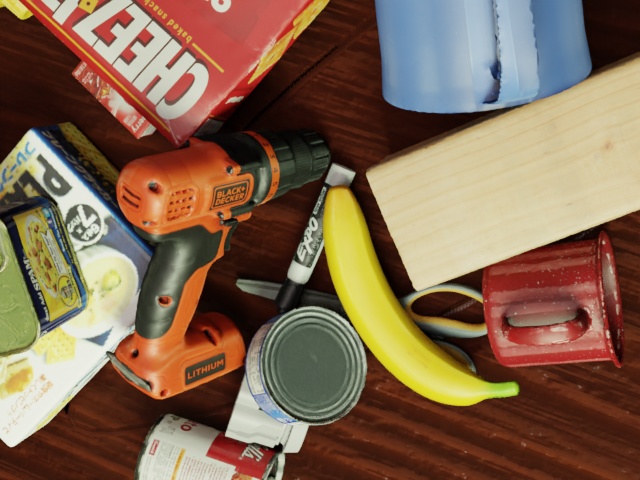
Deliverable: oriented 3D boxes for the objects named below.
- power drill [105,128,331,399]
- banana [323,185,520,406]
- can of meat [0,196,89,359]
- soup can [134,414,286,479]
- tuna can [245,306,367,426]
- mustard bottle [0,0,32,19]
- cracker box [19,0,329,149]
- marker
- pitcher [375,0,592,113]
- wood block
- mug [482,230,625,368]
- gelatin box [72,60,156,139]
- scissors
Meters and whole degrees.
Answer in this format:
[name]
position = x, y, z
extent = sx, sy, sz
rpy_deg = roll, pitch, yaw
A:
[power drill]
position = -0.075, 0.011, 0.763
extent = 0.057, 0.184, 0.188
rpy_deg = 32, 122, 33
[banana]
position = 0.056, 0.052, 0.774
extent = 0.070, 0.037, 0.198
rpy_deg = -43, 85, 14
[can of meat]
position = -0.216, 0.023, 0.764
extent = 0.057, 0.083, 0.102
rpy_deg = -15, 98, 18
[soup can]
position = -0.086, 0.184, 0.843
extent = 0.102, 0.068, 0.068
rpy_deg = 17, 106, 12
[tuna can]
position = -0.011, 0.093, 0.779
extent = 0.086, 0.086, 0.034
rpy_deg = 61, 150, -3
[mustard bottle]
position = -0.278, -0.248, 0.809
extent = 0.096, 0.058, 0.191
rpy_deg = -38, 90, 7
[cracker box]
position = -0.081, -0.194, 0.740
extent = 0.164, 0.072, 0.214
rpy_deg = 43, 97, 3
[marker]
position = -0.005, 0.001, 0.798
extent = 0.020, 0.020, 0.121
rpy_deg = 25, 99, 9
[pitcher]
position = 0.088, -0.202, 0.629
extent = 0.149, 0.144, 0.243
rpy_deg = 13, 123, 42
[wood block]
position = 0.147, -0.050, 0.715
extent = 0.206, 0.090, 0.090
rpy_deg = -22, 95, 19
[mug]
position = 0.157, 0.048, 0.723
extent = 0.082, 0.117, 0.093
rpy_deg = -8, 104, 22
[gelatin box]
position = -0.133, -0.134, 0.808
extent = 0.073, 0.030, 0.089
rpy_deg = 44, 109, 3
[scissors]
position = 0.035, 0.073, 0.812
extent = 0.202, 0.016, 0.096
rpy_deg = -3, 101, 17
